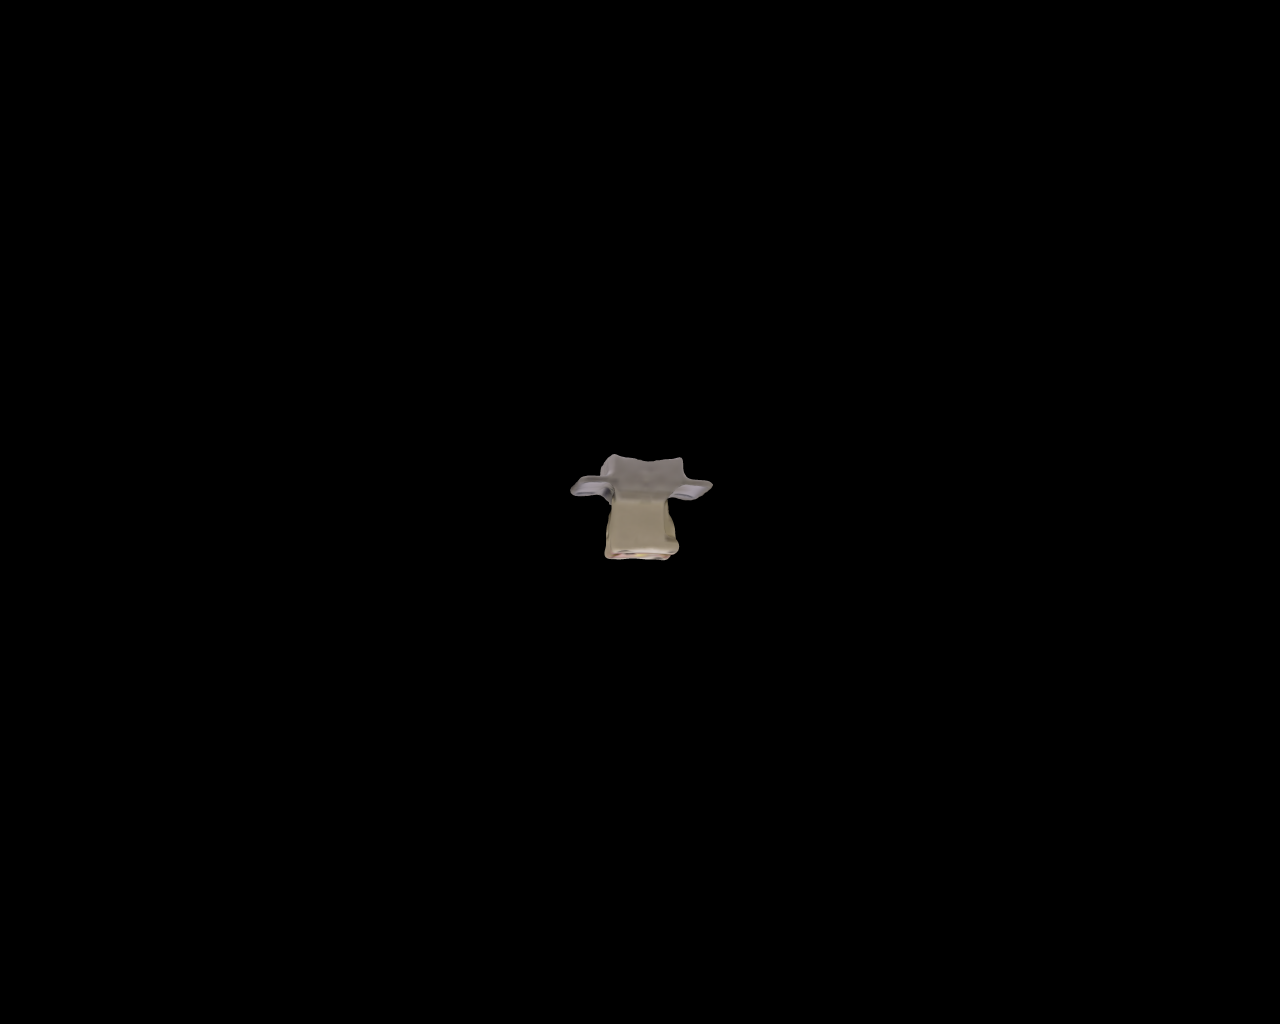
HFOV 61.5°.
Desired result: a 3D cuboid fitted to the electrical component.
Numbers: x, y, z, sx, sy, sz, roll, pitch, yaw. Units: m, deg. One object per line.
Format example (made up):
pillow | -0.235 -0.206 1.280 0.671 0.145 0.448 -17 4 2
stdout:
electrical component | 0.001 -0.003 0.650 0.081 0.064 0.042 2 -11 -12
